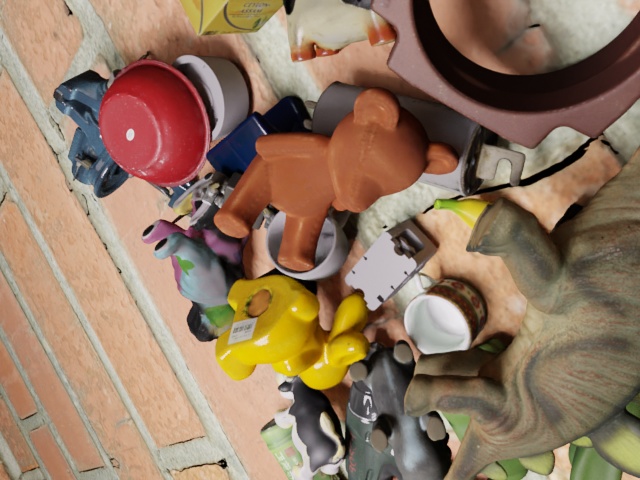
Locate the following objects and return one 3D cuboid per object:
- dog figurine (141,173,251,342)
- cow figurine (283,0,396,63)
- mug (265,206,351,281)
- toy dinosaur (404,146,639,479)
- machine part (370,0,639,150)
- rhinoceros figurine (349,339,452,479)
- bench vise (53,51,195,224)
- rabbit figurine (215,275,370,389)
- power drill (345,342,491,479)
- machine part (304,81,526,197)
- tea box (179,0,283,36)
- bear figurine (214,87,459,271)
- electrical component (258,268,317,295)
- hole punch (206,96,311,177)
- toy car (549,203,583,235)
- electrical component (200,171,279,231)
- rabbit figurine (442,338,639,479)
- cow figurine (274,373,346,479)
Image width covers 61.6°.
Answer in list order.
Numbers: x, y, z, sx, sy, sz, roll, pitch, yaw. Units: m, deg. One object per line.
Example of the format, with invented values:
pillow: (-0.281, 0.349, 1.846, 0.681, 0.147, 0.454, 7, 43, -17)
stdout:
dog figurine: (-0.132, 0.038, 0.750, 0.109, 0.191, 0.219, 23, 153, 51)
cow figurine: (0.047, -0.243, 0.492, 0.195, 0.085, 0.127, 1, 115, 40)
mug: (-0.001, -0.002, 0.623, 0.081, 0.107, 0.109, 28, 85, 20)
toy dinosaur: (0.200, 0.039, 0.389, 0.199, 0.105, 0.470, 23, 112, 10)
machine part: (0.155, -0.184, 0.376, 0.201, 0.087, 0.201, 29, 131, -3)
rhinoceros figurine: (0.093, 0.198, 0.552, 0.112, 0.073, 0.190, 61, -173, -60)
bench vise: (-0.271, -0.128, 0.788, 0.240, 0.129, 0.223, 39, 122, -5)
rabbit figurine: (-0.015, 0.115, 0.646, 0.162, 0.122, 0.173, -23, 127, 20)
power drill: (0.117, 0.258, 0.649, 0.208, 0.086, 0.231, 23, 119, 26)
machine part: (0.079, -0.102, 0.526, 0.244, 0.079, 0.079, 22, 122, 32)
tea box: (-0.121, -0.317, 0.588, 0.068, 0.098, 0.169, -26, 93, 43)
bear figurine: (0.012, -0.047, 0.480, 0.120, 0.132, 0.196, 33, 161, -33)
electrical component: (-0.043, 0.064, 0.721, 0.075, 0.048, 0.119, 15, 119, 34)
hole punch: (-0.059, -0.094, 0.640, 0.142, 0.092, 0.115, -28, 93, 40)
toy car: (0.263, -0.038, 0.419, 0.089, 0.053, 0.202, 40, 128, 16)
electrical component: (-0.091, -0.043, 0.626, 0.102, 0.045, 0.078, 27, 144, -7)
rabbit figurine: (0.220, 0.165, 0.500, 0.170, 0.121, 0.159, -26, 83, 29)
cow figurine: (-0.017, 0.226, 0.719, 0.098, 0.068, 0.167, 113, 143, -46)
